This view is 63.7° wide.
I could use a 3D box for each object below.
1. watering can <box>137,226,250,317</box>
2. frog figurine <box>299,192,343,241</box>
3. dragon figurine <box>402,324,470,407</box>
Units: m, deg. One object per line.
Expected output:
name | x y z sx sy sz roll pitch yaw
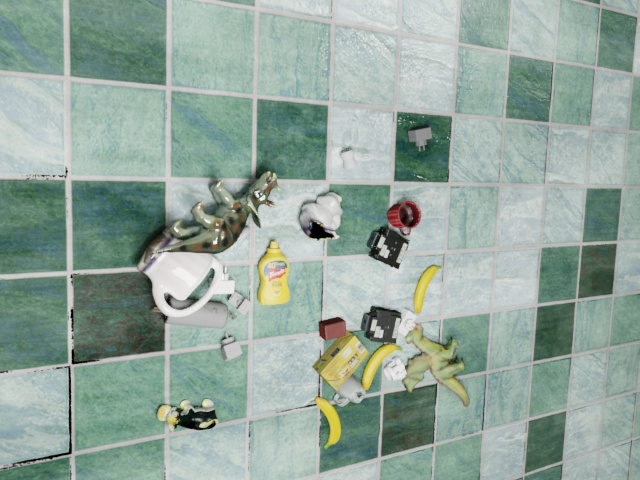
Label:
watering can | -0.358 0.043 1.443 0.222 0.103 0.354 41 60 -18
frog figurine | 0.005 -0.082 1.625 0.137 0.120 0.163 21 51 -19
dragon figurine | 0.412 0.480 1.895 0.243 0.123 0.406 -17 102 -6
